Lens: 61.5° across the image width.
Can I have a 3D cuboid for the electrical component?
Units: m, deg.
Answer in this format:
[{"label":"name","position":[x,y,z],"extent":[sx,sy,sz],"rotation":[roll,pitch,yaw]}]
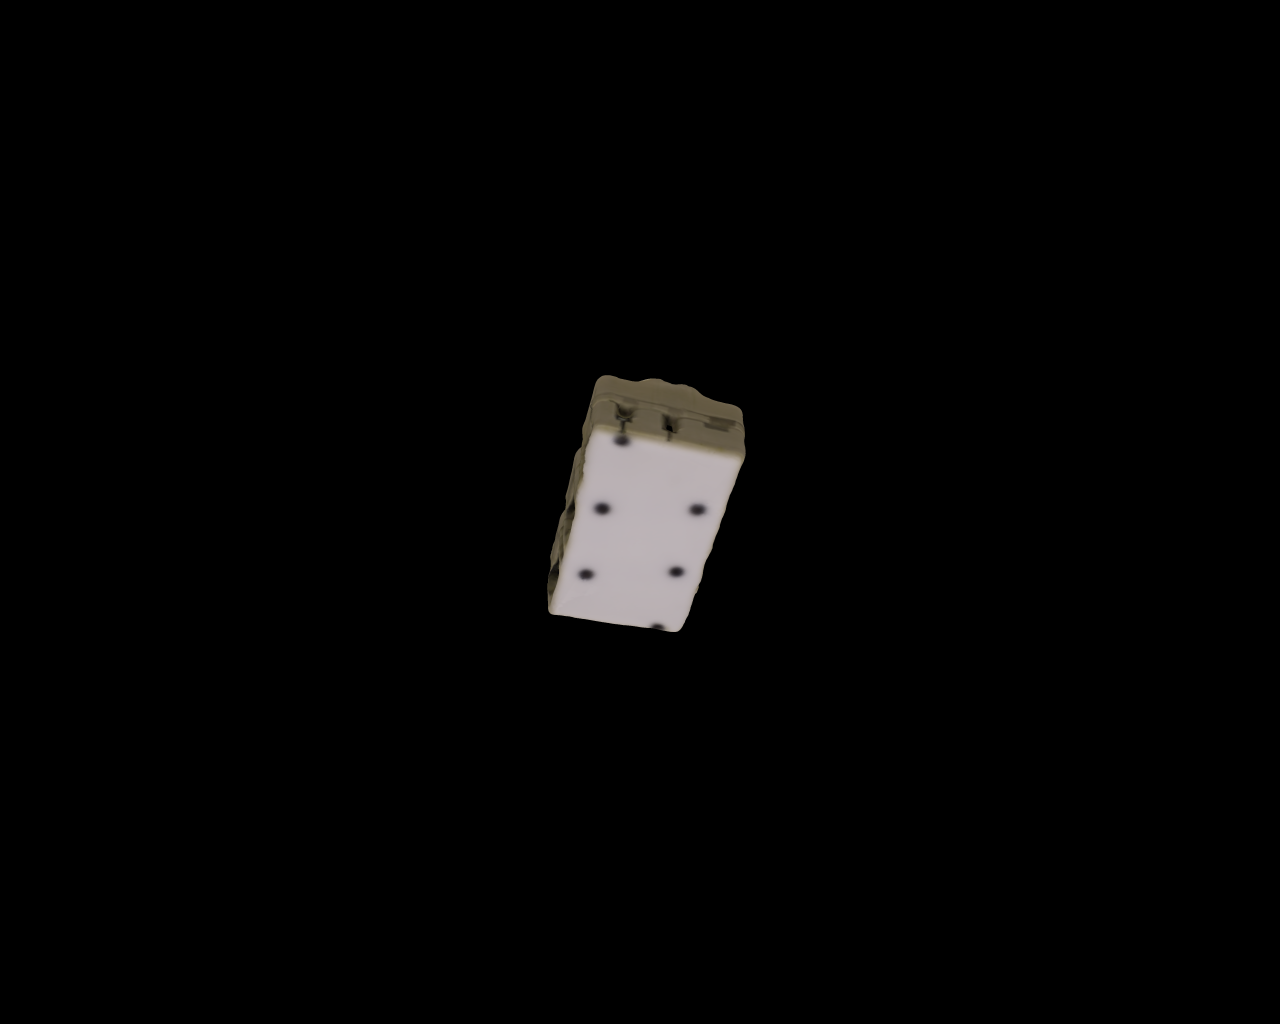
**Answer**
[{"label":"electrical component","position":[0.001,-0.003,0.650],"extent":[0.089,0.150,0.062],"rotation":[11,40,-9]}]
